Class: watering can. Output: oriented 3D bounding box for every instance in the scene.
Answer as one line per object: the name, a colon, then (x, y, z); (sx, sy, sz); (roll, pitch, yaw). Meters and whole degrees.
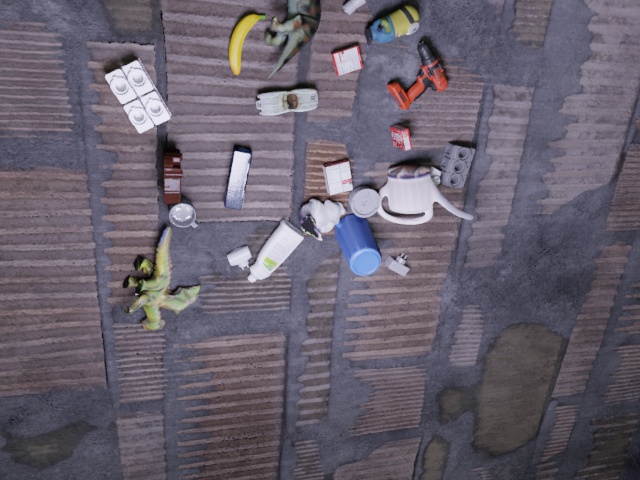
watering can: (0.362, -0.161, 1.821); (0.347, 0.106, 0.220); (0, 113, 16)

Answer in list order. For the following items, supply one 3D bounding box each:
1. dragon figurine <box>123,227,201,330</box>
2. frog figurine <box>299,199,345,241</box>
dragon figurine: (-0.526, 0.156, 1.777); (0.240, 0.124, 0.407); (24, 107, -41)
frog figurine: (0.006, -0.091, 1.813); (0.162, 0.122, 0.136); (-48, 113, -32)
